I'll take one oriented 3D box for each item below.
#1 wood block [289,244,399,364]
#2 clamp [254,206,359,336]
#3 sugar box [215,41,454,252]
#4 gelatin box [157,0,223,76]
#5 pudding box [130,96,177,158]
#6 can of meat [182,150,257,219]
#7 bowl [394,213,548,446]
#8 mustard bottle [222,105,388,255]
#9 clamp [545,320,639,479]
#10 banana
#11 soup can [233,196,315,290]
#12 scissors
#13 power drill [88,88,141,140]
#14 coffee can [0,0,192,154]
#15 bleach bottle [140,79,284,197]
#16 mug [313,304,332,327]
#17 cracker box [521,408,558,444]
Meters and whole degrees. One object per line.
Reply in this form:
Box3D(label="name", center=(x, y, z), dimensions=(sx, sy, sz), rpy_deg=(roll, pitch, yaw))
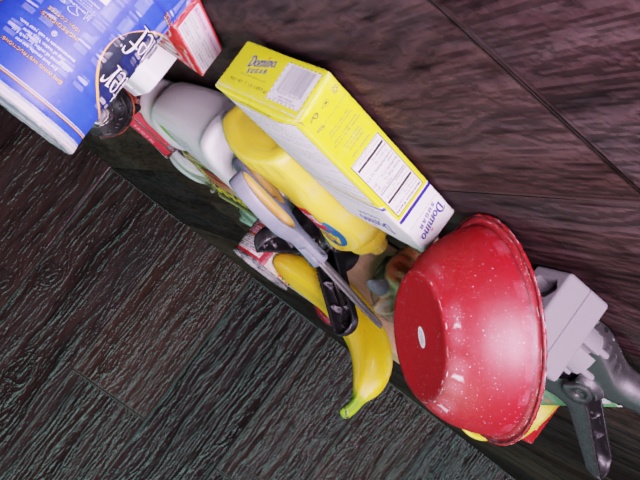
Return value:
Box3D(label="wood block", center=(0.034, 0.039, 1.128), dimensions=(0.206, 0.091, 0.090), rpy_deg=(33, 172, 23))
Box3D(label="clamp", center=(-0.006, 0.001, 0.967), dimensions=(0.120, 0.039, 0.171), rpy_deg=(49, -158, -23))
Box3D(label="sugar box", center=(0.015, -0.063, 0.746), dimensions=(0.093, 0.048, 0.176), rpy_deg=(30, 174, 44))
Box3D(label="gelatin box", center=(-0.115, -0.164, 0.775), dimensions=(0.073, 0.030, 0.089), rpy_deg=(35, 173, 13))
Box3D(label="pudding box", center=(-0.202, -0.150, 1.174), dimensions=(0.090, 0.039, 0.114), rpy_deg=(45, -179, -45))
Box3D(label="can of meat", center=(-0.086, -0.076, 1.114), dimensions=(0.102, 0.057, 0.083), rpy_deg=(30, 168, 41))
Box3D(label="bowl", center=(0.093, 0.064, 0.736), dimensions=(0.055, 0.162, 0.162), rpy_deg=(-5, -173, -18))
Box3D(label="mustard bottle", center=(0.003, -0.041, 0.883), dimensions=(0.191, 0.058, 0.096), rpy_deg=(42, 178, -44))
Box3D(label="clamp", center=(0.206, 0.112, 0.827), dimensions=(0.210, 0.036, 0.165), rpy_deg=(40, 147, -3))
Box3D(label="banana", center=(0.019, 0.075, 0.977), dimensions=(0.198, 0.069, 0.037), rpy_deg=(-118, 32, -42))
Box3D(label="soup can", center=(-0.031, -0.010, 1.076), dimensions=(0.068, 0.102, 0.068), rpy_deg=(36, 173, 5))
Box3D(label="scissors", center=(-0.014, -0.004, 0.901), dimensions=(0.201, 0.016, 0.096), rpy_deg=(44, -166, -41))
Box3D(label="power drill", center=(-0.241, -0.174, 0.988), dimensions=(0.187, 0.057, 0.184), rpy_deg=(53, 179, -11))
Box3D(label="coffee can", center=(-0.155, -0.140, 0.673), dimensions=(0.103, 0.140, 0.103), rpy_deg=(36, 173, 5))
Box3D(label="bleach bottle", center=(-0.115, -0.110, 1.007), dimensions=(0.102, 0.068, 0.251), rpy_deg=(49, 171, -36))
Box3D(label="mug", center=(0.043, 0.050, 1.223), dimensions=(0.117, 0.093, 0.081), rpy_deg=(4, 160, 10))
Box3D(label="cracker box", center=(0.159, 0.140, 1.257), dimensions=(0.164, 0.072, 0.214), rpy_deg=(40, 173, -23))
